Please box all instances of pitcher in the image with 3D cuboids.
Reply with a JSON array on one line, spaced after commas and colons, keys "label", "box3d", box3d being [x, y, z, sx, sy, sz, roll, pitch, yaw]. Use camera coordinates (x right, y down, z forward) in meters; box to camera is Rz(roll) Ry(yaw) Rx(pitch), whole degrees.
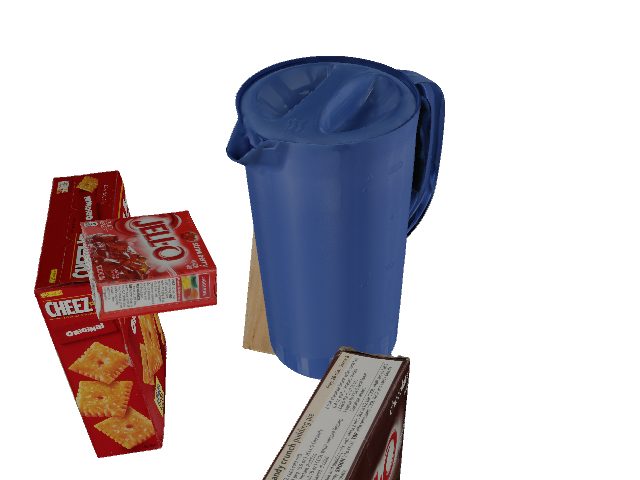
[{"label": "pitcher", "box3d": [0.017, -0.015, 0.836, 0.149, 0.243, 0.145, 4, 37, 7]}]

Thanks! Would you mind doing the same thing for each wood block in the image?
[{"label": "wood block", "box3d": [-0.045, 0.046, 1.462, 0.090, 0.206, 0.090, 11, 22, 10]}]

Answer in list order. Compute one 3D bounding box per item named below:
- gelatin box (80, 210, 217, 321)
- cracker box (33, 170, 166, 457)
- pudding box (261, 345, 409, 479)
[{"label": "gelatin box", "box3d": [-0.110, 0.013, 0.673, 0.073, 0.030, 0.089, -7, 28, -16]}, {"label": "cracker box", "box3d": [-0.196, 0.068, 0.989, 0.072, 0.214, 0.164, -8, 39, -1]}, {"label": "pudding box", "box3d": [0.007, 0.113, 0.467, 0.039, 0.090, 0.113, 10, 29, 13]}]
